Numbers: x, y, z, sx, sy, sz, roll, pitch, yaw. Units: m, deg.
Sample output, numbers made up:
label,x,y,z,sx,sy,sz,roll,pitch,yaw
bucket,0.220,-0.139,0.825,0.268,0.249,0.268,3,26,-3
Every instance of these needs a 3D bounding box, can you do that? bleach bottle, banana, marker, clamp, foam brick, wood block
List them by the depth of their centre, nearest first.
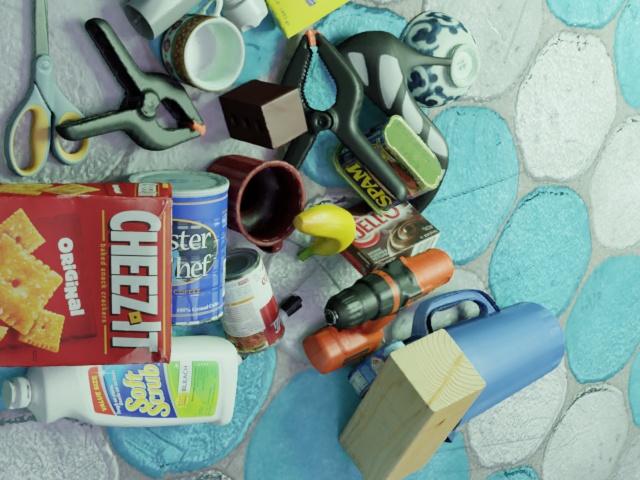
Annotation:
label,x,y,z,sx,sy,sz,roll,pitch,yaw
clamp,-0.181,-0.146,1.059,0.171,0.039,0.120,8,96,-51
bleach bottle,-0.208,0.157,1.120,0.250,0.068,0.102,-1,103,-38
foam brick,-0.060,-0.135,1.141,0.051,0.078,0.053,-32,122,-30
banana,0.008,-0.008,1.177,0.069,0.037,0.198,-33,169,-6
clamp,-0.004,-0.126,1.189,0.164,0.036,0.210,-13,97,10
marker,-0.065,0.107,1.253,0.121,0.020,0.020,-42,127,-23
wood block,0.110,0.215,1.321,0.090,0.090,0.206,-20,151,-34

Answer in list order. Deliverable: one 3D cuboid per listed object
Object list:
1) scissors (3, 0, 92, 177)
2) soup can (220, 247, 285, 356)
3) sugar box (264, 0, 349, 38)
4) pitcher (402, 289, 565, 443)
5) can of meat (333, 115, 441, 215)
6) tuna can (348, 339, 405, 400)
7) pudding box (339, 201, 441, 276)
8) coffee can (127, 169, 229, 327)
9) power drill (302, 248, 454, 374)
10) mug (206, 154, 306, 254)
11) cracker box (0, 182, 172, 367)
label,x,y,z,sx,sy,sz,roll,pitch,yaw
scissors,-0.249,-0.155,1.016,0.096,0.016,0.202,10,97,-43
soup can,-0.085,0.068,1.191,0.068,0.069,0.102,-33,122,-28
sugar box,0.014,-0.302,1.137,0.176,0.048,0.093,-32,124,-3
pitcher,0.218,0.153,1.443,0.242,0.145,0.149,-17,141,-40
can of meat,0.081,-0.088,1.247,0.102,0.084,0.057,46,45,-21
tuna can,0.077,0.164,1.352,0.086,0.034,0.086,-33,163,-12
pudding box,0.074,-0.007,1.284,0.113,0.090,0.039,-22,145,-35
coffee can,-0.147,0.006,1.095,0.102,0.103,0.140,-9,109,-38
power drill,0.051,0.089,1.243,0.184,0.188,0.057,-21,72,-36
mug,-0.072,-0.037,1.158,0.093,0.082,0.117,-37,125,-26
cracker box,-0.243,0.032,0.981,0.213,0.072,0.164,0,106,-8
